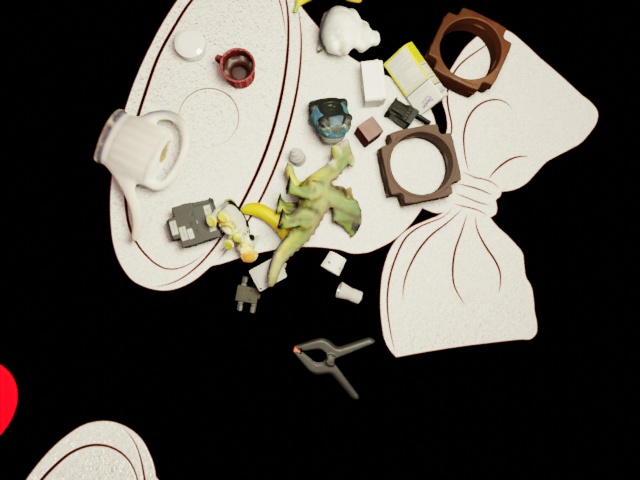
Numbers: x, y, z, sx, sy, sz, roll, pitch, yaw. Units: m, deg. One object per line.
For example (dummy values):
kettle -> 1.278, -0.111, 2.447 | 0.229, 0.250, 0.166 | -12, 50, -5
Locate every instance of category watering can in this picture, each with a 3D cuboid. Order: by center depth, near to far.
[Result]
watering can -> -0.483, -0.192, 1.337 | 0.224, 0.103, 0.349 | 25, 85, 0

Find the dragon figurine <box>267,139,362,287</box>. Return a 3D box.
dragon figurine -> 0.004, -0.068, 1.347 | 0.242, 0.122, 0.411 | 11, 89, -19

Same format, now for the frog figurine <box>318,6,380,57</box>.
frog figurine -> 0.081, -0.555, 1.388 | 0.160, 0.120, 0.140 | 16, 67, 9
